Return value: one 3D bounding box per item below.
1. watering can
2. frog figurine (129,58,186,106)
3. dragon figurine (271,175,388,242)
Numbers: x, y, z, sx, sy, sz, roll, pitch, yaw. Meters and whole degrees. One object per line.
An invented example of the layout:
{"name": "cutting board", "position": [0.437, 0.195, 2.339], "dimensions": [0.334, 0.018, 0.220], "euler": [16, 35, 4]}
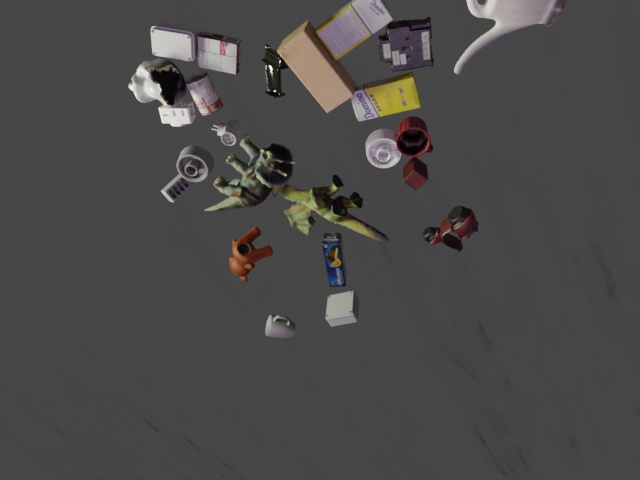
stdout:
{"name": "watering can", "position": [0.442, -0.538, 1.182], "dimensions": [0.224, 0.106, 0.339], "euler": [8, 129, 1]}
{"name": "frog figurine", "position": [-0.450, -0.430, 1.429], "dimensions": [0.135, 0.124, 0.159], "euler": [40, 160, -33]}
{"name": "dragon figurine", "position": [0.005, -0.083, 1.644], "dimensions": [0.406, 0.125, 0.240], "euler": [42, 140, -21]}
